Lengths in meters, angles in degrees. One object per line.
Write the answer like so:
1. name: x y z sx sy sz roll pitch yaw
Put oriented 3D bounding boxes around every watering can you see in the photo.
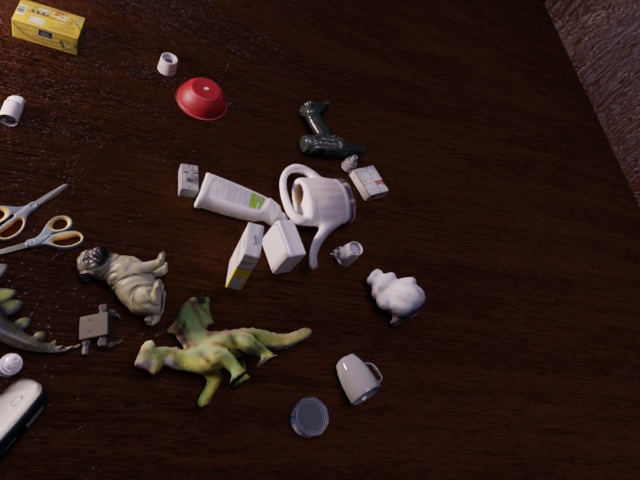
1. watering can: 0.005 -0.075 1.481 0.225 0.102 0.354 -2 60 -30

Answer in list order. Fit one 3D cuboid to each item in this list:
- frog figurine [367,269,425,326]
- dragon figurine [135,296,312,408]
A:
1. frog figurine: 0.213 0.144 1.441 0.138 0.121 0.160 -30 88 -19
2. dragon figurine: -0.226 0.218 1.179 0.245 0.119 0.415 48 41 18
